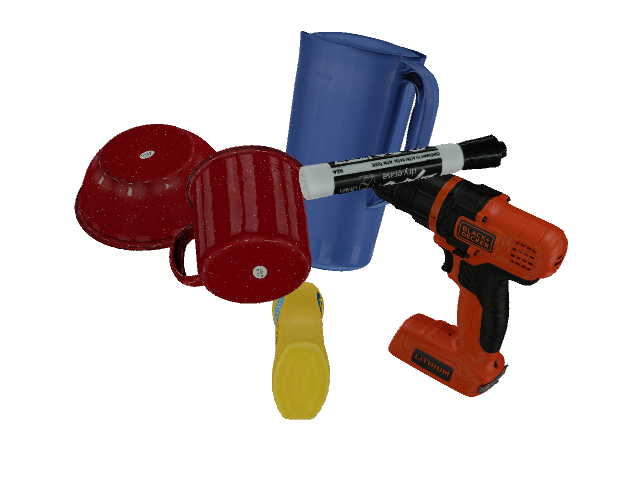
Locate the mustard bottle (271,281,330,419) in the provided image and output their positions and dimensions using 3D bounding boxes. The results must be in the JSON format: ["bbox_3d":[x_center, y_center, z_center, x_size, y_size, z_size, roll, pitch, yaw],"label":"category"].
[{"bbox_3d":[-0.023,0.099,1.136,0.058,0.096,0.191,0,27,-3],"label":"mustard bottle"}]

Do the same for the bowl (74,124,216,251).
[{"bbox_3d":[-0.162,-0.063,1.025,0.162,0.055,0.162,-4,43,3],"label":"bowl"}]

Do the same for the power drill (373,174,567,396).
[{"bbox_3d":[0.111,0.032,0.934,0.185,0.188,0.057,29,41,27],"label":"power drill"}]

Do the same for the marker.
[{"bbox_3d":[0.048,-0.042,0.601,0.121,0.020,0.020,-11,3,-14],"label":"marker"}]

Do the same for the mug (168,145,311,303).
[{"bbox_3d":[-0.061,-0.004,0.778,0.117,0.081,0.093,-23,-40,18],"label":"mug"}]

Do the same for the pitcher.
[{"bbox_3d":[0.031,-0.092,1.124,0.145,0.243,0.149,10,15,-4],"label":"pitcher"}]
